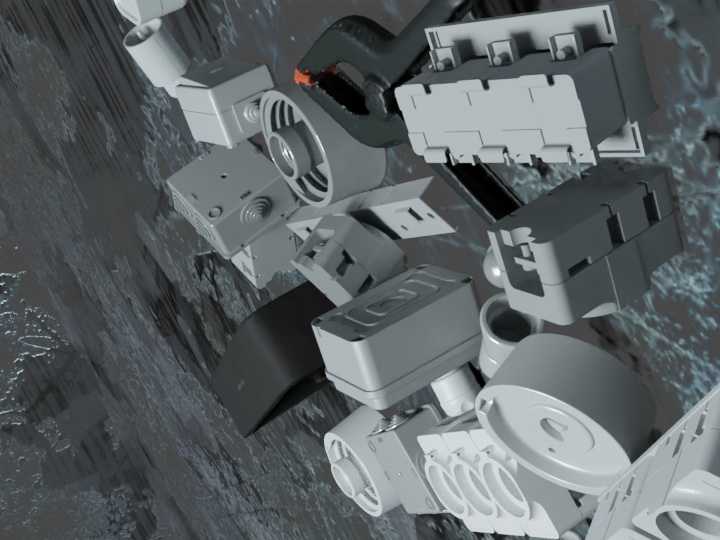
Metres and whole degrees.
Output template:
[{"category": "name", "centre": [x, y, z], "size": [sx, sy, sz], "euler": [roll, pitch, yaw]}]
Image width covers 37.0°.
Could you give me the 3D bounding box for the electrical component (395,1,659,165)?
[{"category": "electrical component", "centre": [0.082, -0.090, 0.560], "size": [0.121, 0.063, 0.078], "euler": [6, 124, 48]}]

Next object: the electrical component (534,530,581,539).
[{"category": "electrical component", "centre": [0.165, 0.251, 0.852], "size": [0.043, 0.043, 0.081], "euler": [18, 133, 58]}]

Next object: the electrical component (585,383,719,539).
[{"category": "electrical component", "centre": [0.197, 0.142, 0.578], "size": [0.105, 0.060, 0.186], "euler": [26, 150, 6]}]

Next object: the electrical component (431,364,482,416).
[{"category": "electrical component", "centre": [0.072, 0.084, 0.860], "size": [0.061, 0.035, 0.035], "euler": [62, 157, 2]}]

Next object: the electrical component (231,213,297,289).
[{"category": "electrical component", "centre": [-0.100, -0.037, 1.052], "size": [0.056, 0.050, 0.089], "euler": [43, 152, 36]}]

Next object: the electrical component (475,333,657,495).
[{"category": "electrical component", "centre": [0.135, 0.086, 0.683], "size": [0.108, 0.060, 0.108], "euler": [27, 151, 17]}]

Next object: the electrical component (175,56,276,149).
[{"category": "electrical component", "centre": [-0.110, -0.147, 0.927], "size": [0.096, 0.062, 0.061], "euler": [19, 134, 58]}]

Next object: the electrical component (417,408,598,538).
[{"category": "electrical component", "centre": [0.110, 0.152, 0.824], "size": [0.089, 0.062, 0.150], "euler": [60, 157, 0]}]

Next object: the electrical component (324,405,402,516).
[{"category": "electrical component", "centre": [0.006, 0.200, 1.100], "size": [0.108, 0.060, 0.108], "euler": [46, 153, 31]}]

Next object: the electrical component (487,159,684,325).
[{"category": "electrical component", "centre": [0.121, -0.013, 0.569], "size": [0.050, 0.089, 0.055], "euler": [20, 135, 57]}]

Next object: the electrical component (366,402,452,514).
[{"category": "electrical component", "centre": [0.055, 0.175, 0.985], "size": [0.099, 0.048, 0.100], "euler": [60, 158, 3]}]

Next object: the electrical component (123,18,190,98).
[{"category": "electrical component", "centre": [-0.189, -0.200, 1.048], "size": [0.043, 0.043, 0.081], "euler": [32, 162, 49]}]

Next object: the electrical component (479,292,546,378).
[{"category": "electrical component", "centre": [0.103, 0.050, 0.747], "size": [0.044, 0.044, 0.065], "euler": [49, 160, 26]}]

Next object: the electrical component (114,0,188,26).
[{"category": "electrical component", "centre": [-0.189, -0.272, 0.945], "size": [0.054, 0.059, 0.095], "euler": [40, 150, 41]}]

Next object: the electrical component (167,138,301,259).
[{"category": "electrical component", "centre": [-0.117, -0.072, 0.988], "size": [0.100, 0.100, 0.048], "euler": [43, 165, 36]}]

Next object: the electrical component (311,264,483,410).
[{"category": "electrical component", "centre": [0.032, 0.048, 0.798], "size": [0.078, 0.113, 0.057], "euler": [18, 130, 59]}]

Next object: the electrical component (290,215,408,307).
[{"category": "electrical component", "centre": [0.000, 0.000, 0.853], "size": [0.089, 0.055, 0.050], "euler": [44, 162, -27]}]

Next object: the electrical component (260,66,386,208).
[{"category": "electrical component", "centre": [-0.036, -0.100, 0.831], "size": [0.108, 0.060, 0.108], "euler": [46, 153, 31]}]
